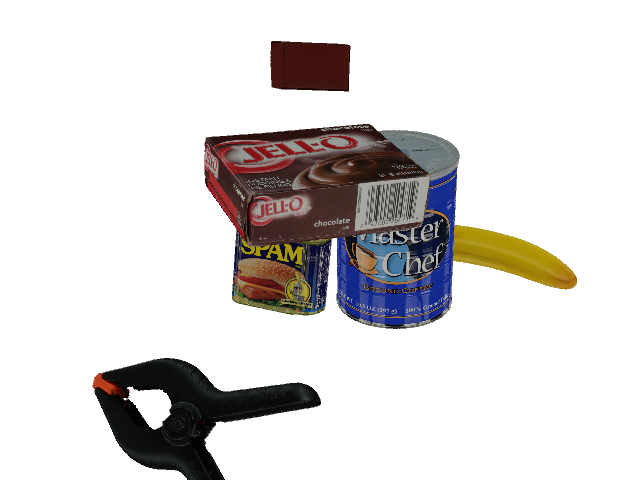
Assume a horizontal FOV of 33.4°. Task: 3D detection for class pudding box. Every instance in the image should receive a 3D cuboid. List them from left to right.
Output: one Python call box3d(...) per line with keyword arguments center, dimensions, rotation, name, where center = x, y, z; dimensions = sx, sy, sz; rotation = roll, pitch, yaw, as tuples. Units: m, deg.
box3d(center=(-0.004, -0.036, 0.635), dimensions=(0.113, 0.039, 0.090), rotation=(-5, 28, -21), name="pudding box")

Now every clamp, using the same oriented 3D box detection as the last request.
box3d(center=(-0.092, 0.143, 0.755), dimensions=(0.172, 0.120, 0.039), rotation=(11, -18, 26), name="clamp")

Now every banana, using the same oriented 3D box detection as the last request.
box3d(center=(0.168, 0.015, 1.104), dimensions=(0.198, 0.037, 0.069), rotation=(10, 35, 17), name="banana")

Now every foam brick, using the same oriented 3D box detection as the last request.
box3d(center=(-0.012, -0.190, 1.166), dimensions=(0.078, 0.051, 0.053), rotation=(-1, 12, -16), name="foam brick")

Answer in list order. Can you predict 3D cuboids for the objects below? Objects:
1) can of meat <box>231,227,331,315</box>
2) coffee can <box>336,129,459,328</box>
box3d(center=(-0.040, 0.025, 1.089), dimensions=(0.102, 0.084, 0.057), rotation=(11, 17, 20), name="can of meat")
box3d(center=(0.064, -0.011, 0.909), dimensions=(0.103, 0.140, 0.103), rotation=(-1, 27, 0), name="coffee can")
